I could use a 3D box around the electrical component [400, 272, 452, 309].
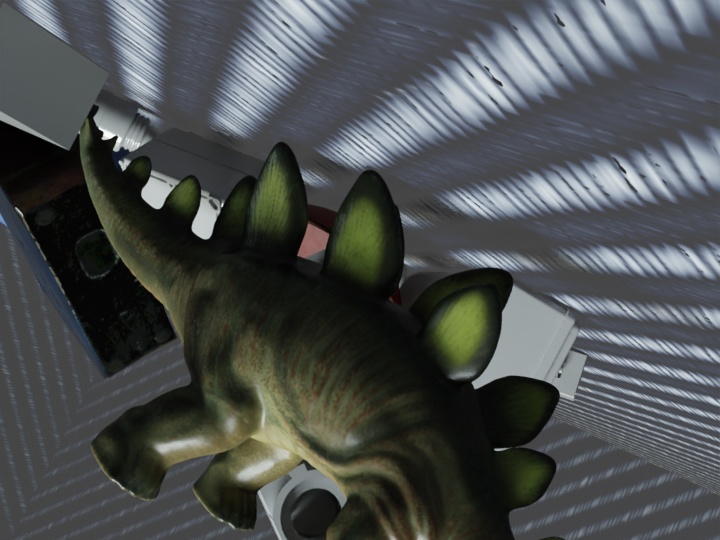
[{"bbox_3d":[0.060,0.021,0.787,0.040,0.040,0.078,24,-168,28],"label":"electrical component"}]

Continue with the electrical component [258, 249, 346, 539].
[{"bbox_3d":[-0.024,0.092,0.662,0.186,0.105,0.060,65,169,3],"label":"electrical component"}]

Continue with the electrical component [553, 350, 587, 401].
[{"bbox_3d":[0.158,0.082,0.901,0.055,0.048,0.066,17,174,14],"label":"electrical component"}]

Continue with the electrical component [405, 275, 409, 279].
[{"bbox_3d":[0.064,0.049,0.955,0.095,0.059,0.054,23,174,41],"label":"electrical component"}]

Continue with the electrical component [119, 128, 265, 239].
[{"bbox_3d":[-0.097,-0.044,0.689,0.096,0.061,0.061,22,130,22],"label":"electrical component"}]

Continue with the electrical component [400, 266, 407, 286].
[{"bbox_3d":[0.000,0.000,0.883,0.065,0.044,0.044,32,175,-8],"label":"electrical component"}]

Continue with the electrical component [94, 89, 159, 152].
[{"bbox_3d":[-0.155,-0.094,0.712,0.061,0.035,0.035,25,176,-15],"label":"electrical component"}]

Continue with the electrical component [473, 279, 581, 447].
[{"bbox_3d":[0.078,0.062,0.701,0.056,0.108,0.109,30,175,-12],"label":"electrical component"}]
